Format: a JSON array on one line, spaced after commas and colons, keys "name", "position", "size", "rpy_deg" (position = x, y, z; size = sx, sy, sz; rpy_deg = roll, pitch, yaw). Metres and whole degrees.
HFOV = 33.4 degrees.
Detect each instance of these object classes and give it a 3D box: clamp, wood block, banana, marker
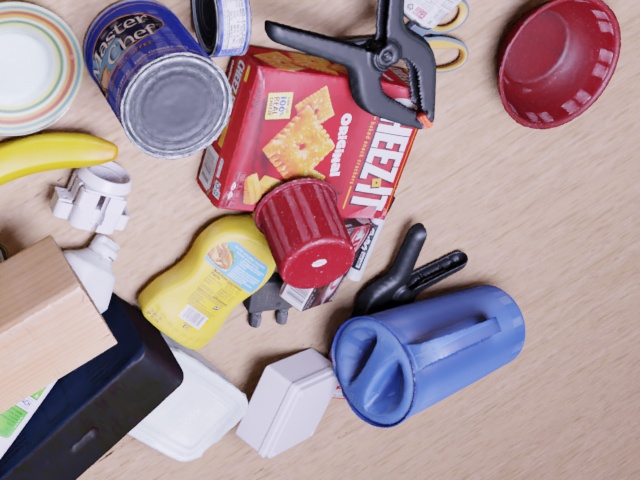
[{"name": "clamp", "position": [0.107, 0.058, 1.327], "size": [0.120, 0.039, 0.172], "rpy_deg": [22, 116, -39]}, {"name": "wood block", "position": [-0.308, 0.098, 0.987], "size": [0.206, 0.090, 0.091], "rpy_deg": [-31, 135, -11]}, {"name": "clamp", "position": [0.064, -0.196, 1.056], "size": [0.164, 0.036, 0.209], "rpy_deg": [-44, 125, 2]}, {"name": "banana", "position": [-0.293, -0.062, 1.022], "size": [0.197, 0.069, 0.037], "rpy_deg": [-30, 173, -14]}, {"name": "marker", "position": [0.061, -0.006, 1.272], "size": [0.020, 0.020, 0.121], "rpy_deg": [8, 117, -31]}]

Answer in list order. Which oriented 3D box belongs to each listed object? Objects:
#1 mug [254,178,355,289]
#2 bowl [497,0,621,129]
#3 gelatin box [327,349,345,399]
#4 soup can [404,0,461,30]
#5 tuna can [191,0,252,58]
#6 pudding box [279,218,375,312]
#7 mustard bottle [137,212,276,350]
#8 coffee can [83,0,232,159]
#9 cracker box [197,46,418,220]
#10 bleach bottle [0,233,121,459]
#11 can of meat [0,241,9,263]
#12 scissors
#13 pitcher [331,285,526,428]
[{"name": "mug", "position": [-0.007, 0.001, 1.114], "size": [0.093, 0.081, 0.117], "rpy_deg": [-33, 142, 14]}, {"name": "bowl", "position": [0.260, -0.210, 1.215], "size": [0.162, 0.055, 0.162], "rpy_deg": [-14, 126, -19]}, {"name": "gelatin box", "position": [0.041, 0.163, 1.368], "size": [0.073, 0.030, 0.089], "rpy_deg": [9, 117, -33]}, {"name": "soup can", "position": [0.123, -0.271, 1.077], "size": [0.068, 0.068, 0.102], "rpy_deg": [21, 128, -36]}, {"name": "tuna can", "position": [-0.094, -0.216, 1.006], "size": [0.033, 0.086, 0.086], "rpy_deg": [-10, 125, -21]}, {"name": "pudding box", "position": [0.009, 0.022, 1.224], "size": [0.114, 0.039, 0.089], "rpy_deg": [-59, 161, 18]}, {"name": "mustard bottle", "position": [-0.105, 0.030, 1.183], "size": [0.192, 0.058, 0.096], "rpy_deg": [-45, 125, 7]}, {"name": "coffee can", "position": [-0.152, -0.151, 0.983], "size": [0.102, 0.140, 0.103], "rpy_deg": [-13, 126, -19]}, {"name": "cracker box", "position": [-0.005, -0.109, 1.133], "size": [0.213, 0.072, 0.164], "rpy_deg": [3, 120, -30]}, {"name": "bleach bottle", "position": [-0.295, 0.097, 1.094], "size": [0.250, 0.068, 0.102], "rpy_deg": [-55, 137, -11]}, {"name": "can of meat", "position": [-0.348, 0.055, 1.057], "size": [0.102, 0.084, 0.057], "rpy_deg": [-48, 130, 8]}, {"name": "scissors", "position": [0.082, -0.227, 1.137], "size": [0.201, 0.016, 0.096], "rpy_deg": [7, 116, -31]}, {"name": "pitcher", "position": [0.148, 0.128, 1.297], "size": [0.242, 0.149, 0.145], "rpy_deg": [-15, 125, -42]}]
